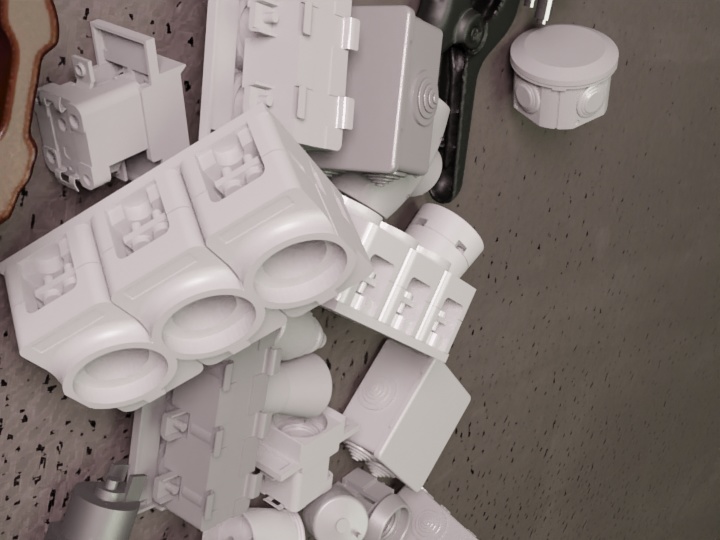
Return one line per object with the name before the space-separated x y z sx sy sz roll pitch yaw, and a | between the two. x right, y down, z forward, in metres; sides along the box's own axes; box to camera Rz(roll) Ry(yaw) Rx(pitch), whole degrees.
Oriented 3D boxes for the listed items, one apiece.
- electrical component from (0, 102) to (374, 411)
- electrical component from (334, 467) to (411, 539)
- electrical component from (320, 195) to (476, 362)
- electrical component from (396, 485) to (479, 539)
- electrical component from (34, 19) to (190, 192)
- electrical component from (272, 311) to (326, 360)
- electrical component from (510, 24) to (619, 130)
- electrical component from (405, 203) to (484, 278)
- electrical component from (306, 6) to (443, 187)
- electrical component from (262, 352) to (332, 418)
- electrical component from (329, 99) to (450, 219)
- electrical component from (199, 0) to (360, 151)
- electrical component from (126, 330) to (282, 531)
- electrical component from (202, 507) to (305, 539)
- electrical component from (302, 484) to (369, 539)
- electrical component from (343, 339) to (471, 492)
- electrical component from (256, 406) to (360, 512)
electrical component | -0.080 0.002 0.516 0.150 0.061 0.089 -30 146 9
electrical component | 0.005 0.187 0.825 0.066 0.055 0.048 -27 130 -45
electrical component | 0.000 0.000 0.675 0.150 0.089 0.061 29 84 -57
electrical component | 0.068 0.229 0.903 0.048 0.100 0.099 -48 144 -7
electrical component | -0.117 -0.072 0.510 0.064 0.042 0.081 -32 133 -37
electrical component | -0.046 0.037 0.676 0.078 0.040 0.040 25 88 -57
electrical component | 0.154 -0.149 0.821 0.080 0.080 0.051 -42 145 -34
electrical component | 0.054 -0.013 0.780 0.047 0.055 0.055 -53 145 -16
electrical component | -0.004 -0.098 0.602 0.048 0.100 0.099 2 95 -60
electrical component | -0.055 0.075 0.687 0.065 0.044 0.044 2 107 -51
electrical component | 0.026 -0.069 0.665 0.077 0.043 0.079 -60 145 0
electrical component | -0.039 -0.122 0.546 0.079 0.063 0.121 2 92 -55
electrical component | -0.090 0.082 0.619 0.079 0.063 0.121 -14 120 -52
electrical component | -0.066 0.184 0.733 0.081 0.043 0.043 22 90 -58
electrical component | -0.022 0.173 0.767 0.040 0.078 0.040 -1 93 -17
electrical component | 0.033 0.111 0.826 0.099 0.048 0.099 -59 146 -14
electrical component | -0.043 0.125 0.733 0.081 0.042 0.063 -25 130 -46
